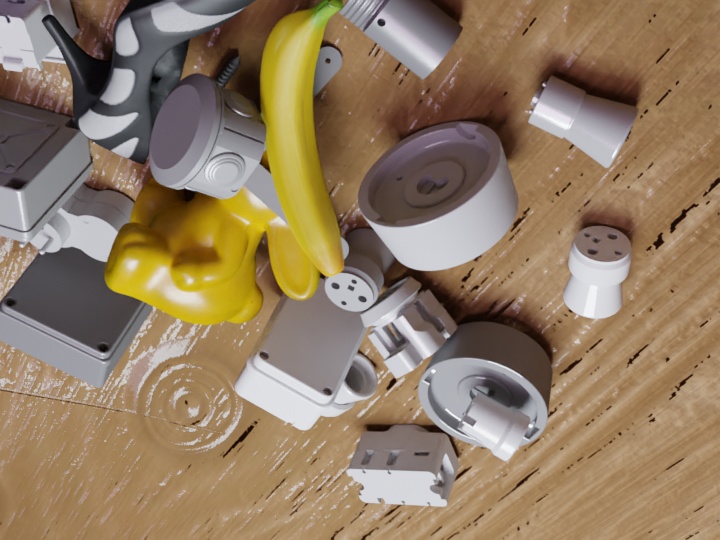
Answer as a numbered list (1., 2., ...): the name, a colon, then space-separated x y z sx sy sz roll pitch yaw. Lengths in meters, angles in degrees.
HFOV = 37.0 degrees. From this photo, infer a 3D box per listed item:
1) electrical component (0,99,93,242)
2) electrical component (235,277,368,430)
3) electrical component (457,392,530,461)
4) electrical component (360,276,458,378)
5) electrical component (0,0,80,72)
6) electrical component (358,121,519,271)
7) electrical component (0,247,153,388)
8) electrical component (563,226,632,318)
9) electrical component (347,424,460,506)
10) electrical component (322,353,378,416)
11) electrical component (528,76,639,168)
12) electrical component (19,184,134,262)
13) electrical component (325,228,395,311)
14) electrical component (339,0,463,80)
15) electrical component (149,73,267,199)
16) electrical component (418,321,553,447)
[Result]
1. electrical component: -0.293 -0.086 0.879 0.109 0.108 0.056 16 132 10
2. electrical component: -0.046 0.066 0.906 0.078 0.113 0.057 30 139 -4
3. electrical component: 0.106 0.123 0.855 0.046 0.040 0.040 30 136 4
4. electrical component: 0.037 0.043 0.876 0.058 0.078 0.057 -33 96 42
5. electrical component: -0.285 -0.190 0.809 0.121 0.063 0.078 10 134 16
6. electrical component: 0.060 -0.047 0.760 0.108 0.108 0.060 -7 133 30
7. electrical component: -0.254 0.033 0.972 0.109 0.108 0.056 26 139 0
8. electrical component: 0.176 0.001 0.794 0.045 0.045 0.055 12 134 14
9. electrical component: 0.042 0.184 1.017 0.089 0.055 0.050 -3 129 27
10. electrical component: -0.017 0.105 0.978 0.045 0.045 0.055 40 135 -14
11. electrical component: 0.146 -0.101 0.715 0.065 0.044 0.044 27 136 6
12. electrical component: -0.267 -0.040 0.933 0.138 0.073 0.052 18 136 8
13. electrical component: 0.000 0.000 0.865 0.045 0.055 0.045 13 134 13
14. electrical component: 0.023 -0.167 0.706 0.081 0.043 0.043 36 135 -10
15. electrical component: -0.107 -0.091 0.745 0.051 0.080 0.080 17 147 -40
16. electrical component: 0.108 0.090 0.896 0.108 0.060 0.108 13 135 13
